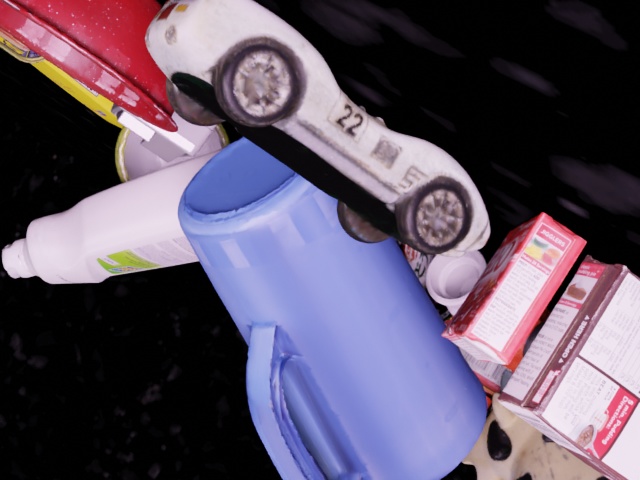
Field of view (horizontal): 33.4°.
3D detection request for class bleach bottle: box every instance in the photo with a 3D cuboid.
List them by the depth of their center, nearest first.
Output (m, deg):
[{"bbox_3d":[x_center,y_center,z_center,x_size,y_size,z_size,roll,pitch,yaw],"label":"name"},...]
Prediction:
[{"bbox_3d":[-0.130,-0.012,0.804,0.251,0.068,0.102,-13,158,17],"label":"bleach bottle"}]

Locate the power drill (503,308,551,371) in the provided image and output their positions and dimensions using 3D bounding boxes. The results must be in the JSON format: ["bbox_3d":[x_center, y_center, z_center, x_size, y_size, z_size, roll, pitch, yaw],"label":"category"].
[{"bbox_3d":[0.206,0.104,0.707,0.188,0.057,0.184,27,180,44],"label":"power drill"}]

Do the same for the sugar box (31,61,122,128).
[{"bbox_3d":[-0.218,-0.157,0.915,0.176,0.048,0.093,35,175,-37],"label":"sugar box"}]

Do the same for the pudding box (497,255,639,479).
[{"bbox_3d":[0.160,0.075,0.547,0.113,0.090,0.039,36,173,-22],"label":"pudding box"}]

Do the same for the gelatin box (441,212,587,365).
[{"bbox_3d":[0.098,0.027,0.558,0.030,0.073,0.089,34,176,2],"label":"gelatin box"}]

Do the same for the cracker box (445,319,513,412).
[{"bbox_3d":[0.105,0.081,0.969,0.164,0.072,0.213,30,171,10],"label":"cracker box"}]

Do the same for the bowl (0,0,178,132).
[{"bbox_3d":[-0.137,-0.129,0.623,0.162,0.055,0.162,33,175,3],"label":"bowl"}]

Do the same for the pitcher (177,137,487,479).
[{"bbox_3d":[0.004,0.054,0.693,0.242,0.145,0.149,60,179,-31],"label":"pitcher"}]

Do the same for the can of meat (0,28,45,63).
[{"bbox_3d":[-0.216,-0.170,0.724,0.102,0.057,0.084,34,172,-16],"label":"can of meat"}]

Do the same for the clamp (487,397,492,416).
[{"bbox_3d":[0.103,0.145,0.951,0.120,0.039,0.172,33,171,-29],"label":"clamp"}]
